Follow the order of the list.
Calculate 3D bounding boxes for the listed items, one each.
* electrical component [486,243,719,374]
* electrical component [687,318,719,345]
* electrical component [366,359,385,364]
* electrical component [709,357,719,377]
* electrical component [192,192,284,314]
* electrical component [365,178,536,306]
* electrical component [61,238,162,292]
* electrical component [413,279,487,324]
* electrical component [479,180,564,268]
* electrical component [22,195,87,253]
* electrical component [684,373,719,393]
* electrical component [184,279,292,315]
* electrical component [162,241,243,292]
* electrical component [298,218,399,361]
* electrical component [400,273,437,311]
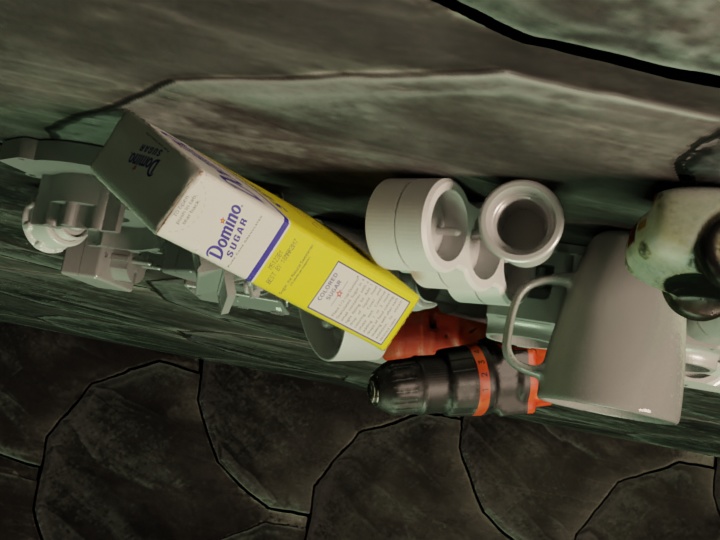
[{"bbox_3d":[0.165,0.026,0.723,0.150,0.061,0.089,9,170,11],"label":"electrical component"},{"bbox_3d":[0.244,0.019,0.621,0.095,0.053,0.059,11,171,-3],"label":"electrical component"},{"bbox_3d":[0.040,0.056,1.038,0.105,0.060,0.186,13,170,-14],"label":"electrical component"},{"bbox_3d":[0.258,0.049,0.790,0.089,0.050,0.056,11,171,-7],"label":"electrical component"},{"bbox_3d":[-0.084,-0.017,0.730,0.063,0.078,0.121,-10,174,-11],"label":"electrical component"},{"bbox_3d":[0.043,-0.015,0.640,0.074,0.052,0.138,3,168,35],"label":"electrical component"},{"bbox_3d":[-0.219,-0.008,0.982,0.077,0.047,0.066,7,170,19],"label":"electrical component"},{"bbox_3d":[0.076,0.014,0.801,0.081,0.043,0.043,15,170,-25],"label":"electrical component"},{"bbox_3d":[0.090,-0.022,0.590,0.044,0.044,0.065,8,175,12],"label":"electrical component"},{"bbox_3d":[-0.224,-0.039,0.823,0.062,0.048,0.048,-7,161,41],"label":"electrical component"},{"bbox_3d":[0.276,0.071,0.900,0.089,0.050,0.055,9,170,7],"label":"electrical component"},{"bbox_3d":[-0.100,0.005,0.927,0.100,0.048,0.099,10,171,3],"label":"electrical component"},{"bbox_3d":[-0.101,-0.013,0.827,0.077,0.047,0.066,1,166,45],"label":"electrical component"},{"bbox_3d":[-0.010,0.016,0.759,0.064,0.099,0.099,6,172,-13],"label":"electrical component"},{"bbox_3d":[0.054,0.014,0.858,0.035,0.035,0.061,15,166,-28],"label":"electrical component"}]
